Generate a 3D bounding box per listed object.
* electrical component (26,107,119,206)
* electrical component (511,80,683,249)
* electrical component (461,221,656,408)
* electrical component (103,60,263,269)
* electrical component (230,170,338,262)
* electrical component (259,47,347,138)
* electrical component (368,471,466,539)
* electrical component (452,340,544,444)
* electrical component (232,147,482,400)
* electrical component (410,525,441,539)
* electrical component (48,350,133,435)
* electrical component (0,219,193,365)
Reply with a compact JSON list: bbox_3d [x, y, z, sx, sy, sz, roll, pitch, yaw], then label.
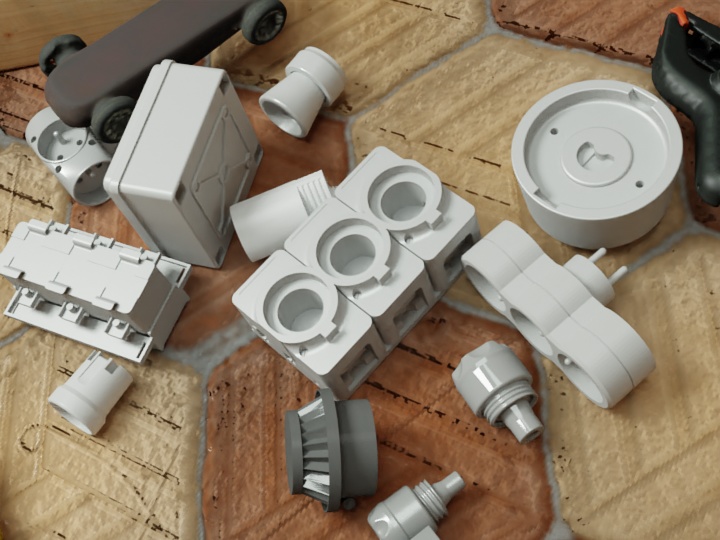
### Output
[{"bbox_3d":[-0.209,-0.101,0.838,0.079,0.044,0.077,-40,61,-9],"label":"electrical component"},{"bbox_3d":[0.158,-0.065,0.716,0.108,0.060,0.108,-6,61,11],"label":"electrical component"},{"bbox_3d":[0.136,0.016,0.683,0.074,0.052,0.138,-40,61,-8],"label":"electrical component"},{"bbox_3d":[-0.121,-0.073,0.764,0.056,0.108,0.108,10,66,16],"label":"electrical component"},{"bbox_3d":[-0.047,-0.040,0.765,0.081,0.043,0.043,-22,60,3],"label":"electrical component"},{"bbox_3d":[-0.042,-0.134,0.813,0.045,0.045,0.055,30,73,26],"label":"electrical component"},{"bbox_3d":[0.037,0.144,0.651,0.061,0.035,0.035,-35,60,-9],"label":"electrical component"},{"bbox_3d":[0.089,0.078,0.668,0.043,0.043,0.062,-33,61,-4],"label":"electrical component"},{"bbox_3d":[0.000,0.000,0.721,0.089,0.061,0.150,37,77,28],"label":"electrical component"},{"bbox_3d":[0.043,0.187,0.621,0.066,0.048,0.055,-37,53,-6],"label":"electrical component"},{"bbox_3d":[-0.184,0.083,0.738,0.040,0.040,0.046,26,65,25],"label":"electrical component"},{"bbox_3d":[-0.192,0.009,0.765,0.121,0.063,0.078,16,68,22],"label":"electrical component"}]
